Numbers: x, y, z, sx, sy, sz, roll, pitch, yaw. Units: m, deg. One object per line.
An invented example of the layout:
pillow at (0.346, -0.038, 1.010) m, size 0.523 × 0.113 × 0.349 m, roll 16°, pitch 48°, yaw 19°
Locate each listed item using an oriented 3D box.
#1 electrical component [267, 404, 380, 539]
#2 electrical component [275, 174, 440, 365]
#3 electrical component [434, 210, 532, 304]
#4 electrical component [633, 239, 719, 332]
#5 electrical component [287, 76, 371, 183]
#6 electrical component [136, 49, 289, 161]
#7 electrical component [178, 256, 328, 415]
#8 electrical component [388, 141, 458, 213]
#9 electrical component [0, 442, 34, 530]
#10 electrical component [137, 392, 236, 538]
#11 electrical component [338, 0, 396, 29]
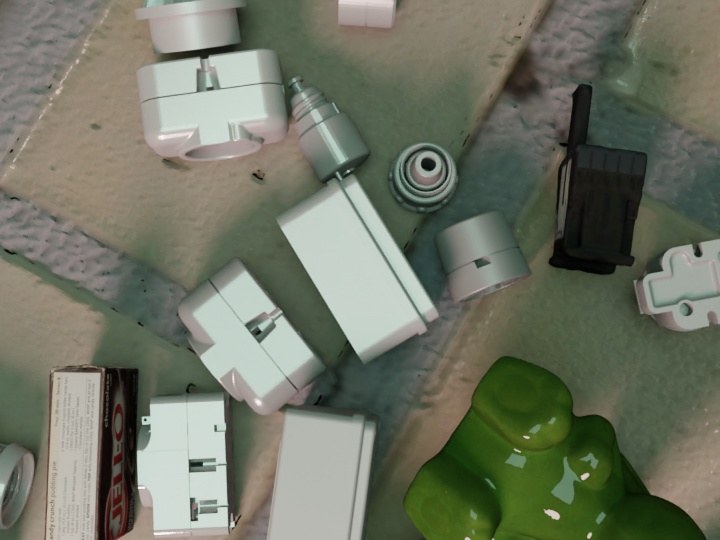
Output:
electrical component at (-0.022, 0.141, 0.676) m, size 0.056 × 0.108 × 0.108 m, roll 7°, pitch 85°, yaw 3°
electrical component at (0.000, 0.000, 0.704) m, size 0.057 × 0.078 × 0.113 m, roll -31°, pitch 86°, yaw 0°
electrical component at (0.080, -0.009, 0.717) m, size 0.055 × 0.055 × 0.047 m, roll -20°, pitch 82°, yaw -2°
electrical component at (0.220, 0.012, 0.714) m, size 0.078 × 0.057 × 0.058 m, roll -11°, pitch 85°, yaw -1°
electrical component at (-0.025, -0.096, 0.731) m, size 0.040 × 0.040 × 0.078 m, roll -30°, pitch 86°, yaw -3°
electrical component at (-0.098, -0.108, 0.725) m, size 0.095 × 0.053 × 0.059 m, roll -8°, pitch 85°, yaw -1°
electrical component at (-0.074, 0.047, 0.711) m, size 0.059 × 0.053 × 0.095 m, roll -39°, pitch 86°, yaw -3°
electrical component at (0.043, -0.065, 0.717) m, size 0.048 × 0.062 × 0.048 m, roll 0°, pitch 85°, yaw -1°
electrical component at (-0.250, 0.136, 0.701) m, size 0.057 × 0.058 × 0.078 m, roll 13°, pitch 85°, yaw 4°
electrical component at (-0.113, 0.126, 0.705) m, size 0.056 × 0.050 × 0.089 m, roll -3°, pitch 85°, yaw -1°
electrical component at (-0.008, -0.237, 0.738) m, size 0.074 × 0.052 × 0.138 m, roll 4°, pitch 85°, yaw 0°
